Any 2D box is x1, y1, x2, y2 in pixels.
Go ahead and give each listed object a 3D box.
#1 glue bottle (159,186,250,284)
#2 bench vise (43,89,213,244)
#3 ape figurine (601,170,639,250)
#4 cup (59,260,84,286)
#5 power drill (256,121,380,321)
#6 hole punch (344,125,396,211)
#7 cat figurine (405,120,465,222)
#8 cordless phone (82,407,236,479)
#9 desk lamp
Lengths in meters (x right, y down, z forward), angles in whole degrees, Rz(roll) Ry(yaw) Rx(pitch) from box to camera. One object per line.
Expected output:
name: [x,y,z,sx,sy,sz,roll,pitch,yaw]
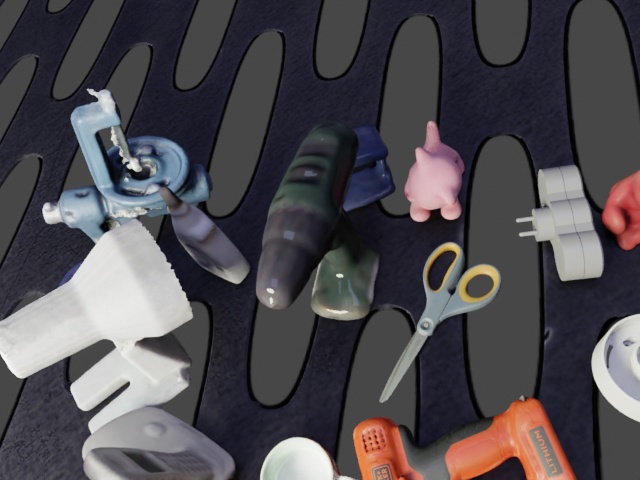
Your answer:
glue bottle: [-0.143,-0.009,0.674,0.078,0.173,0.037,24,69,27]
bench vise: [-0.262,-0.077,0.722,0.207,0.220,0.121,-38,57,-8]
ape figurine: [0.341,-0.044,0.604,0.077,0.092,0.076,-2,59,15]
cup: [-0.244,0.079,0.698,0.117,0.095,0.092,11,64,22]
power drill: [0.006,0.002,0.603,0.075,0.209,0.229,2,60,18]
hole punch: [0.031,-0.101,0.729,0.108,0.091,0.101,-21,56,4]
cat figurine: [0.133,-0.080,0.670,0.067,0.118,0.128,-2,59,15]
cordless phone: [-0.177,0.206,0.547,0.147,0.185,0.094,20,67,26]
desk lamp: [-0.216,0.102,0.604,0.203,0.214,0.117,-40,57,-9]
